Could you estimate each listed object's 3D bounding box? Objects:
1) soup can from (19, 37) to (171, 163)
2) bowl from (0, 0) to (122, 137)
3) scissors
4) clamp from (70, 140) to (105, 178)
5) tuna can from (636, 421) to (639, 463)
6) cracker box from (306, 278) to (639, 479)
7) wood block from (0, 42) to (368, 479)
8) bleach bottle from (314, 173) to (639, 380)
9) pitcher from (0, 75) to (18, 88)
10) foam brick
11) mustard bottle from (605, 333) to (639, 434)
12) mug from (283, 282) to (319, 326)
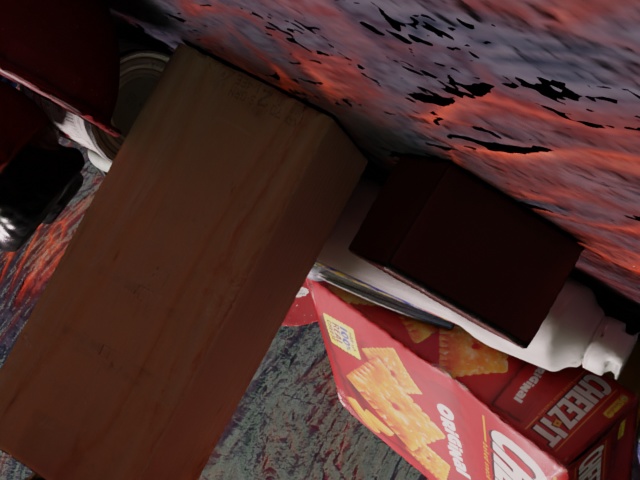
[{"bbox_3d":[-0.120,-0.081,0.602,0.068,0.068,0.102,0,16,-35],"label":"soup can"},{"bbox_3d":[-0.149,-0.108,0.475,0.162,0.055,0.162,29,-1,0],"label":"bowl"},{"bbox_3d":[-0.004,0.001,0.679,0.202,0.016,0.096,12,45,12],"label":"scissors"},{"bbox_3d":[-0.189,-0.092,0.895,0.036,0.210,0.165,-44,22,-16],"label":"clamp"},{"bbox_3d":[0.226,0.118,0.608,0.086,0.086,0.033,0,-3,6],"label":"tuna can"},{"bbox_3d":[0.094,0.106,0.688,0.072,0.164,0.214,-38,51,-20],"label":"cracker box"},{"bbox_3d":[-0.069,0.022,0.528,0.090,0.206,0.090,28,-1,15],"label":"wood block"},{"bbox_3d":[0.053,0.008,0.594,0.251,0.068,0.102,26,0,20],"label":"bleach bottle"},{"bbox_3d":[-0.287,-0.072,0.665,0.149,0.243,0.145,22,-2,-14],"label":"pitcher"},{"bbox_3d":[0.062,0.004,0.466,0.078,0.051,0.053,30,-1,-19],"label":"foam brick"},{"bbox_3d":[0.175,0.079,0.698,0.192,0.058,0.096,28,-9,13],"label":"mustard bottle"},{"bbox_3d":[-0.026,0.002,0.783,0.093,0.081,0.117,-23,-47,8],"label":"mug"}]
